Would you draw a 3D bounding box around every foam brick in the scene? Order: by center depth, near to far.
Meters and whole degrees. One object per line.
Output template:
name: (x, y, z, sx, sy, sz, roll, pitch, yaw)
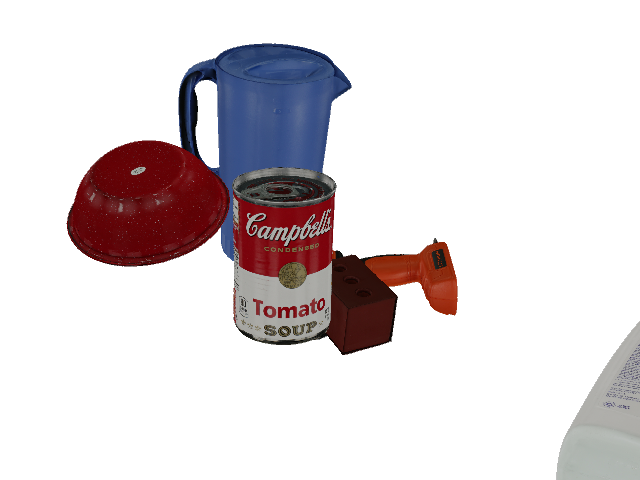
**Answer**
foam brick: (0.026, 0.056, 0.956, 0.052, 0.051, 0.078, -13, 35, -26)

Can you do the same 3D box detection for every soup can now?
soup can: (-0.025, 0.010, 0.712, 0.068, 0.102, 0.068, 1, 23, -1)

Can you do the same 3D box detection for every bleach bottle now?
bleach bottle: (0.233, 0.091, 0.666, 0.103, 0.068, 0.250, 17, 29, 26)

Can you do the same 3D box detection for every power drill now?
power drill: (0.061, 0.054, 1.234, 0.187, 0.057, 0.184, -1, 28, 1)

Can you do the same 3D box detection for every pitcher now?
pitcher: (-0.067, -0.094, 1.211, 0.144, 0.243, 0.149, -22, 38, -40)

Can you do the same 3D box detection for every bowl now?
bowl: (-0.171, -0.048, 1.030, 0.162, 0.055, 0.162, -4, 42, 4)
